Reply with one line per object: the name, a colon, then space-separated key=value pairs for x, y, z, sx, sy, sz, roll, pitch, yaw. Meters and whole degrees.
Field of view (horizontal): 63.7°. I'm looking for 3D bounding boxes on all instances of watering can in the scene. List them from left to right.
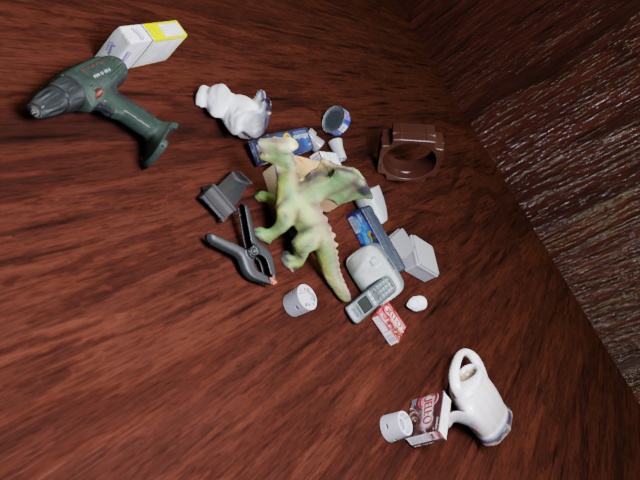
watering can: x=0.390 y=0.426 z=1.310 sx=0.103 sy=0.224 sz=0.353 roll=-31 pitch=6 yaw=32

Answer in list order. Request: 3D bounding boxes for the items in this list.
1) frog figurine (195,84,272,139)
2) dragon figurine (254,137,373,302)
frog figurine: x=-0.199 y=-0.290 z=1.166 sx=0.160 sy=0.140 sz=0.120 roll=-4 pitch=-39 yaw=-15
dragon figurine: x=0.003 y=-0.055 z=1.091 sx=0.239 sy=0.407 sz=0.125 roll=-37 pitch=19 yaw=29
